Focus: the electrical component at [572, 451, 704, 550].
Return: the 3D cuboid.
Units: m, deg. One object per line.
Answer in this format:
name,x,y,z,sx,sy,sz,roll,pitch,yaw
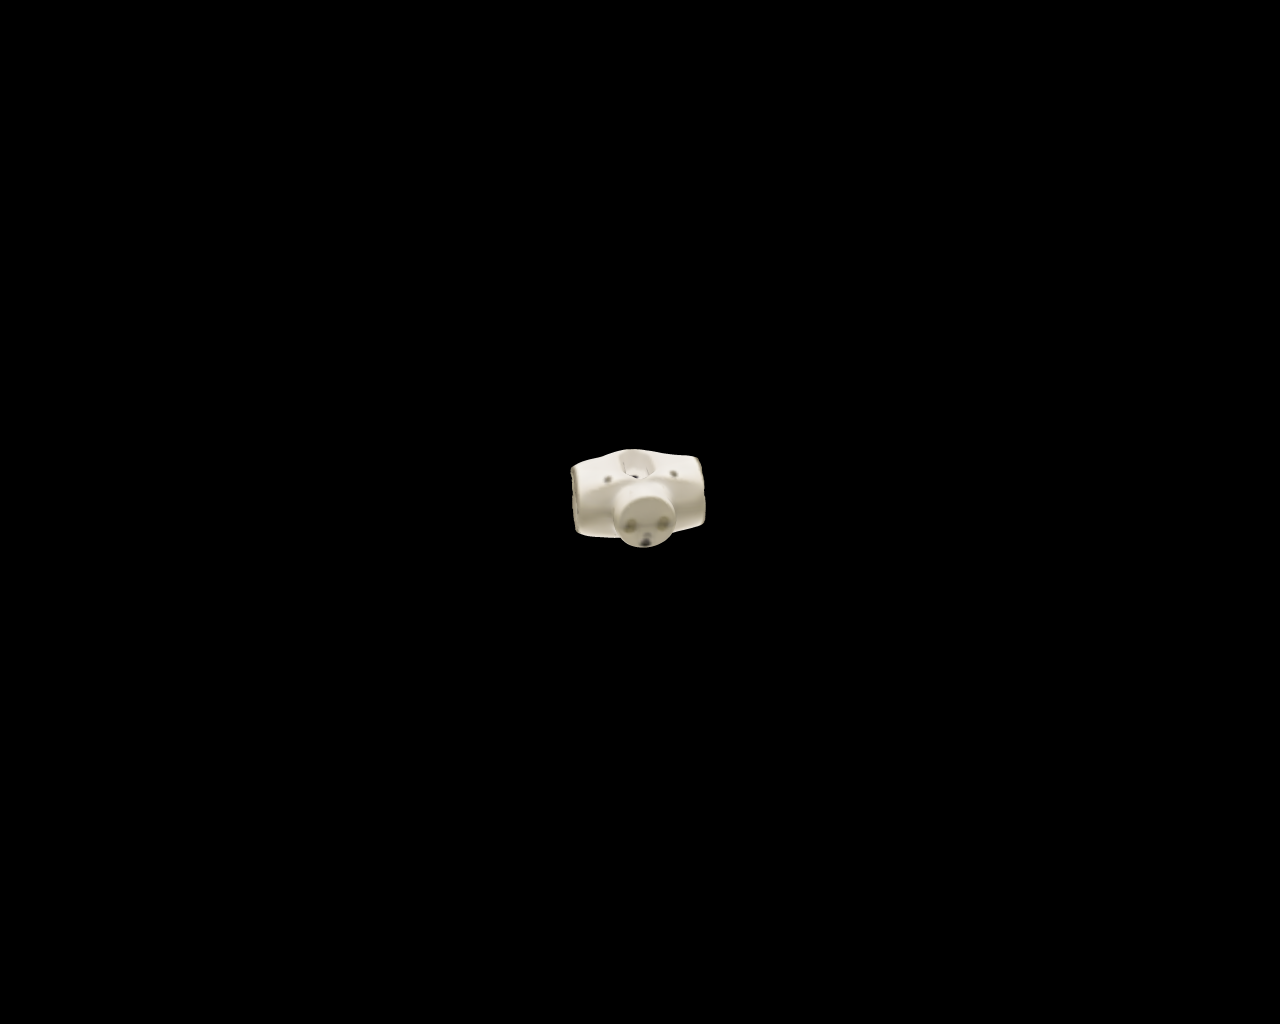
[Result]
electrical component,0.001,-0.003,0.650,0.077,0.043,0.079,-4,28,-7
